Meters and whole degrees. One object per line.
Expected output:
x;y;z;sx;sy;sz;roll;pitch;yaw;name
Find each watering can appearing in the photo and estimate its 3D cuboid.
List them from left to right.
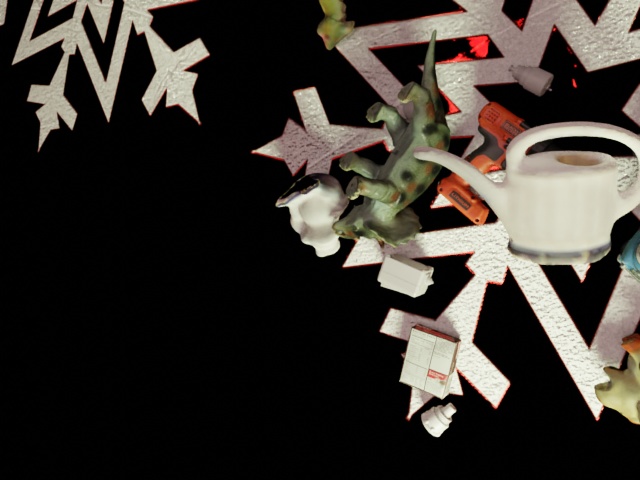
0.326;-0.069;0.802;0.347;0.106;0.220;-2;113;15;watering can

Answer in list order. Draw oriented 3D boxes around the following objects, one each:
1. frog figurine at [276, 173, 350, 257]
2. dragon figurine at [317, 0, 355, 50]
0.003;-0.053;1.056;0.136;0.125;0.157;-30;113;18;frog figurine
0.057;-0.594;1.032;0.243;0.123;0.406;22;103;10;dragon figurine
